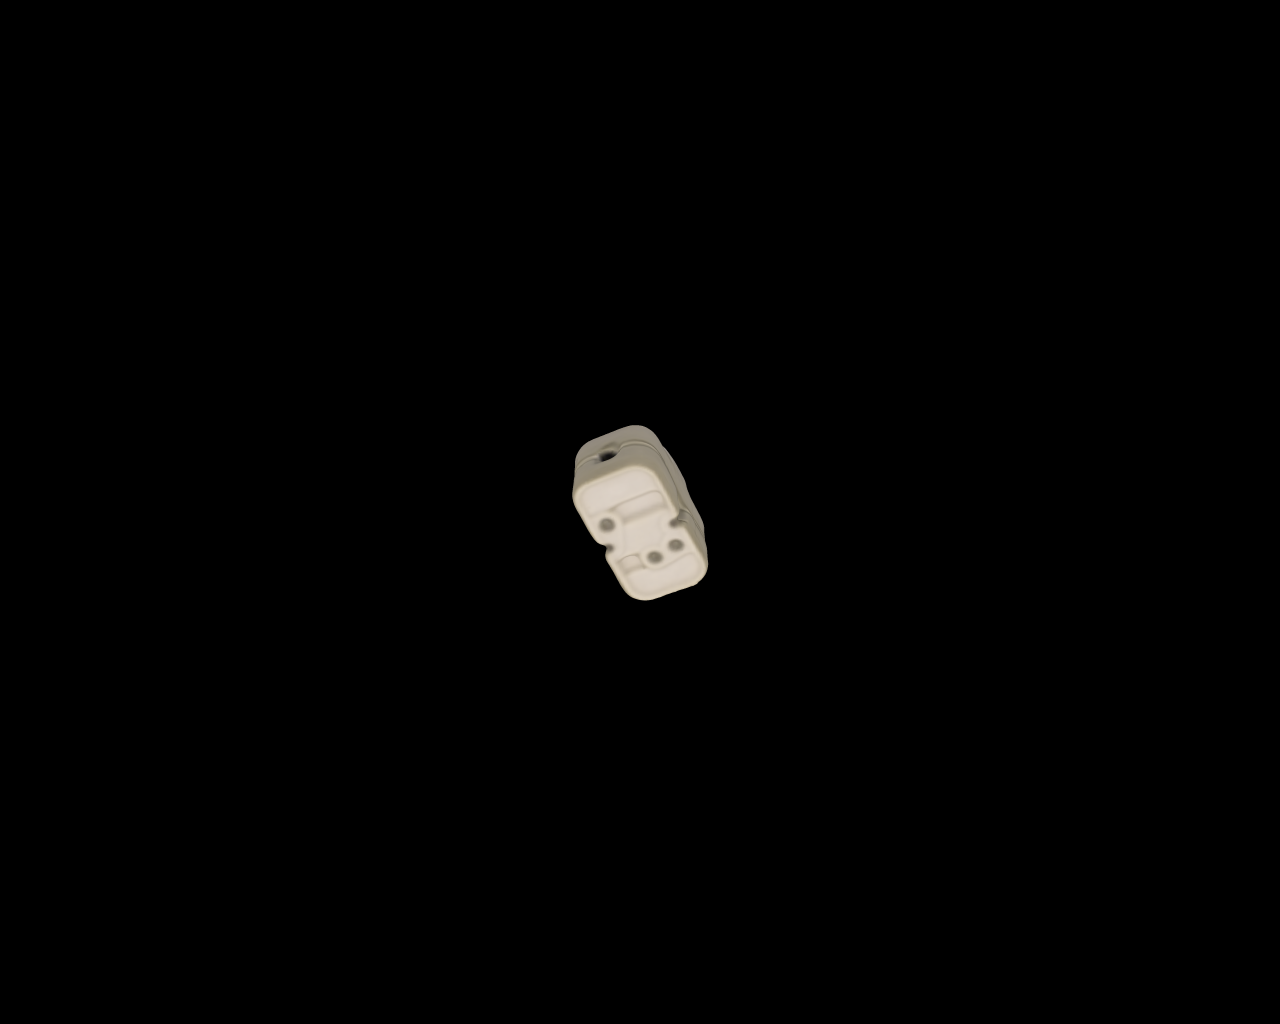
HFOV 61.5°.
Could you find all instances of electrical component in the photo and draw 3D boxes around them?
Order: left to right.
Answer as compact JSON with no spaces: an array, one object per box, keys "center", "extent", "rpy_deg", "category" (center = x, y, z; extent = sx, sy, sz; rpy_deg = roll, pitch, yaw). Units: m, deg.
[{"center":[0.001,-0.003,0.650],"extent":[0.054,0.095,0.059],"rpy_deg":[-21,32,14],"category":"electrical component"}]
